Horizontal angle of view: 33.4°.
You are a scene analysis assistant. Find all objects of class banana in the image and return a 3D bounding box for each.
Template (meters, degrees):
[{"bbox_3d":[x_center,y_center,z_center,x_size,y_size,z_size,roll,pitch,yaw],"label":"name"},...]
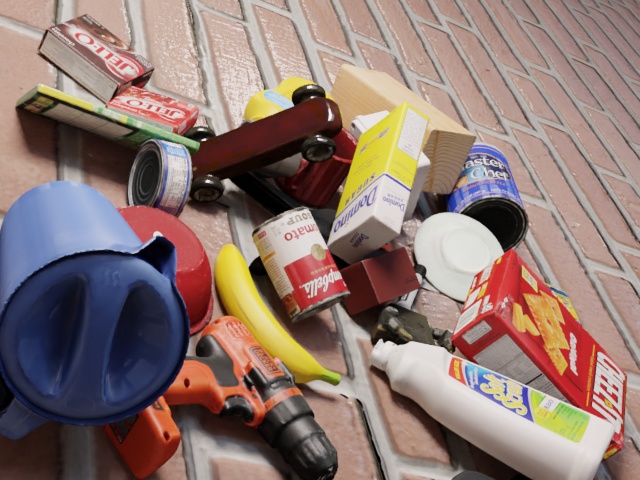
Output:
[{"bbox_3d":[-0.060,0.076,1.059,0.198,0.037,0.069,51,18,26],"label":"banana"}]

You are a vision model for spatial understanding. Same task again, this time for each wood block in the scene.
[{"bbox_3d":[0.103,-0.154,1.462,0.090,0.091,0.206,4,29,-41],"label":"wood block"}]

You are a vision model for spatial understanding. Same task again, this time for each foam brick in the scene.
[{"bbox_3d":[0.063,0.046,1.184,0.078,0.051,0.053,-16,83,-46],"label":"foam brick"}]

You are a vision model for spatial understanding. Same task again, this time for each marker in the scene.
[{"bbox_3d":[0.108,0.060,1.266,0.020,0.020,0.121,34,29,0],"label":"marker"}]

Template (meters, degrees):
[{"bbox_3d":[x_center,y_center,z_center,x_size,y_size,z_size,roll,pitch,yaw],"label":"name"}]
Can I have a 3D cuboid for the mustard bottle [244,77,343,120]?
[{"bbox_3d":[-0.046,-0.158,1.395,0.096,0.058,0.191,41,29,6],"label":"mustard bottle"}]

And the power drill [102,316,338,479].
[{"bbox_3d":[-0.089,0.146,0.903,0.187,0.057,0.185,-1,41,-50],"label":"power drill"}]

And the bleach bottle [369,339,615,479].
[{"bbox_3d":[0.163,0.169,1.074,0.251,0.068,0.102,25,25,18],"label":"bleach bottle"}]

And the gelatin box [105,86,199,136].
[{"bbox_3d":[-0.194,-0.144,1.231,0.089,0.030,0.073,18,28,7],"label":"gelatin box"}]

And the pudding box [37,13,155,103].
[{"bbox_3d":[-0.267,-0.218,1.280,0.113,0.039,0.090,36,29,3],"label":"pudding box"}]

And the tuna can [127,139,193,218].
[{"bbox_3d":[-0.166,-0.060,1.099,0.033,0.086,0.086,11,37,-34],"label":"tuna can"}]

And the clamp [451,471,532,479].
[{"bbox_3d":[0.176,0.253,1.025,0.171,0.039,0.120,21,30,-22],"label":"clamp"}]

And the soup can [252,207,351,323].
[{"bbox_3d":[-0.020,0.026,1.105,0.068,0.069,0.102,-13,74,-53],"label":"soup can"}]

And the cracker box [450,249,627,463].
[{"bbox_3d":[0.254,0.133,1.207,0.213,0.072,0.164,46,29,-6],"label":"cracker box"}]

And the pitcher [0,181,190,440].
[{"bbox_3d":[-0.198,0.042,0.835,0.149,0.145,0.243,-9,20,-16],"label":"pitcher"}]

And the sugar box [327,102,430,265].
[{"bbox_3d":[0.066,-0.065,1.212,0.048,0.094,0.176,34,51,-18],"label":"sugar box"}]

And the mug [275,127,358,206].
[{"bbox_3d":[-0.009,-0.092,1.309,0.093,0.082,0.117,38,29,7],"label":"mug"}]

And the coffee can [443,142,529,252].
[{"bbox_3d":[0.222,-0.056,1.468,0.102,0.103,0.140,23,31,-19],"label":"coffee can"}]

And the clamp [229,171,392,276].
[{"bbox_3d":[-0.008,0.001,1.217,0.209,0.036,0.164,20,38,-24],"label":"clamp"}]

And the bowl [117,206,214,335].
[{"bbox_3d":[-0.163,0.017,1.020,0.162,0.055,0.162,25,30,-16],"label":"bowl"}]

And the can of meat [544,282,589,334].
[{"bbox_3d":[0.279,0.096,1.347,0.102,0.057,0.084,23,29,-21],"label":"can of meat"}]
